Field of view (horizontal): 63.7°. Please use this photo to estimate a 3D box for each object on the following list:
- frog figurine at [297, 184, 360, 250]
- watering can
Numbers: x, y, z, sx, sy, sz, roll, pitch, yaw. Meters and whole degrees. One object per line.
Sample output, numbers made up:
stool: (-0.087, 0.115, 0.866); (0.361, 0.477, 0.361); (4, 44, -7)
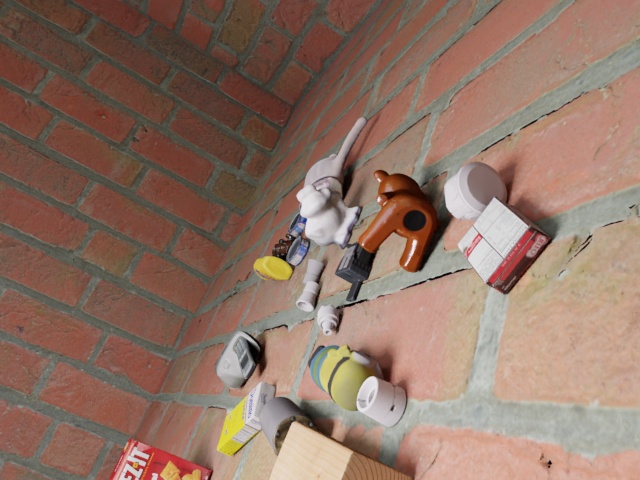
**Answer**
frog figurine: (0.004, -0.064, 1.263); (0.137, 0.158, 0.123); (-59, 14, 2)
watering can: (0.032, -0.193, 1.508); (0.342, 0.103, 0.229); (-52, 18, 27)
